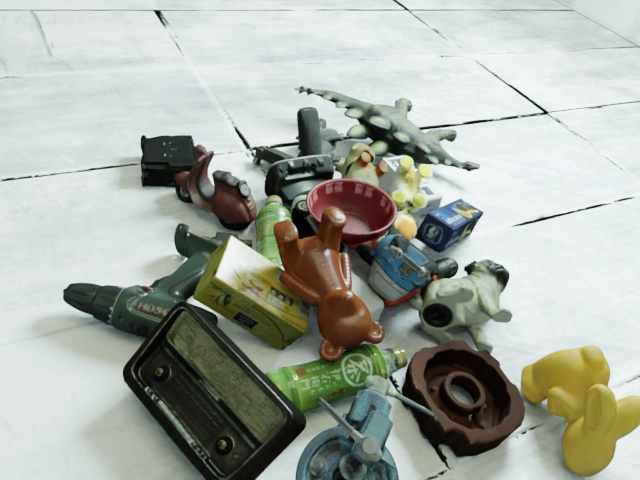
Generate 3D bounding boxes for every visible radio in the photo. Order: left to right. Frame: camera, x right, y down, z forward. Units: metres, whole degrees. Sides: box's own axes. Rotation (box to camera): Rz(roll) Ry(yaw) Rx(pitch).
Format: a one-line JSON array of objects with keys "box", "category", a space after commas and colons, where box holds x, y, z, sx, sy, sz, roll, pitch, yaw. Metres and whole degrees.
[{"box": [-0.141, 0.201, 0.696, 0.230, 0.073, 0.131, 39, 82, 26], "category": "radio"}]

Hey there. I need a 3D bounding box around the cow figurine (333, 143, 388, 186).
[{"box": [0.078, -0.123, 1.127, 0.085, 0.127, 0.195, 26, 55, -21], "category": "cow figurine"}]

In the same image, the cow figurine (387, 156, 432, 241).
[{"box": [0.156, -0.065, 1.015, 0.068, 0.098, 0.167, 18, 66, -5], "category": "cow figurine"}]

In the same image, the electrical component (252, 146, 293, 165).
[{"box": [-0.102, -0.174, 1.185, 0.102, 0.045, 0.078, 24, 14, 7], "category": "electrical component"}]

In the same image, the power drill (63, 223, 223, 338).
[{"box": [-0.251, 0.064, 0.854, 0.232, 0.085, 0.207, 22, 38, 7], "category": "power drill"}]

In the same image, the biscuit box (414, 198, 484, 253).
[{"box": [0.259, -0.031, 1.065, 0.063, 0.059, 0.202, 36, 29, 20], "category": "biscuit box"}]

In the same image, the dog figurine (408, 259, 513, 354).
[{"box": [0.248, 0.089, 0.953, 0.172, 0.121, 0.191, 27, 32, -3], "category": "dog figurine"}]

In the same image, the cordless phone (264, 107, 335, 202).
[{"box": [-0.046, -0.173, 1.088, 0.146, 0.184, 0.089, -12, 11, -27], "category": "cordless phone"}]

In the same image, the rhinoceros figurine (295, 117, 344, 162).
[{"box": [-0.004, -0.214, 1.238, 0.112, 0.073, 0.190, 9, 42, 6], "category": "rhinoceros figurine"}]

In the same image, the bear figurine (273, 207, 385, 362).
[{"box": [0.014, 0.066, 0.789, 0.120, 0.131, 0.196, -15, 49, -18], "category": "bear figurine"}]

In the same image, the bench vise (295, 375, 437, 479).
[{"box": [0.050, 0.245, 0.631, 0.129, 0.240, 0.223, 32, 60, 15], "category": "bench vise"}]

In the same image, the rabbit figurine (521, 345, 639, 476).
[{"box": [0.395, 0.252, 0.787, 0.122, 0.162, 0.173, 18, 58, -13], "category": "rabbit figurine"}]

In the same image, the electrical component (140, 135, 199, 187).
[{"box": [-0.301, -0.164, 1.108, 0.134, 0.058, 0.115, -3, 46, -18], "category": "electrical component"}]

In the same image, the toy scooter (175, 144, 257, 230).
[{"box": [-0.196, -0.104, 1.012, 0.184, 0.135, 0.075, 27, 42, 13], "category": "toy scooter"}]

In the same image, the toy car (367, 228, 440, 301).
[{"box": [0.128, 0.051, 0.877, 0.109, 0.103, 0.161, 39, 9, 0], "category": "toy car"}]

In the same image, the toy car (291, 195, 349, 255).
[{"box": [-0.002, -0.003, 0.996, 0.056, 0.073, 0.202, -11, 47, -27], "category": "toy car"}]

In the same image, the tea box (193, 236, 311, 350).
[{"box": [-0.098, 0.083, 0.831, 0.169, 0.068, 0.098, 35, 37, -18], "category": "tea box"}]

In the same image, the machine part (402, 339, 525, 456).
[{"box": [0.212, 0.234, 0.808, 0.179, 0.056, 0.179, 8, 42, -8], "category": "machine part"}]

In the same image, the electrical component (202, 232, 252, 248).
[{"box": [-0.170, 0.015, 0.972, 0.094, 0.021, 0.063, 7, 43, -9], "category": "electrical component"}]

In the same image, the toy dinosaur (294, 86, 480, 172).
[{"box": [0.164, -0.270, 1.288, 0.472, 0.105, 0.198, 29, 35, 14], "category": "toy dinosaur"}]
